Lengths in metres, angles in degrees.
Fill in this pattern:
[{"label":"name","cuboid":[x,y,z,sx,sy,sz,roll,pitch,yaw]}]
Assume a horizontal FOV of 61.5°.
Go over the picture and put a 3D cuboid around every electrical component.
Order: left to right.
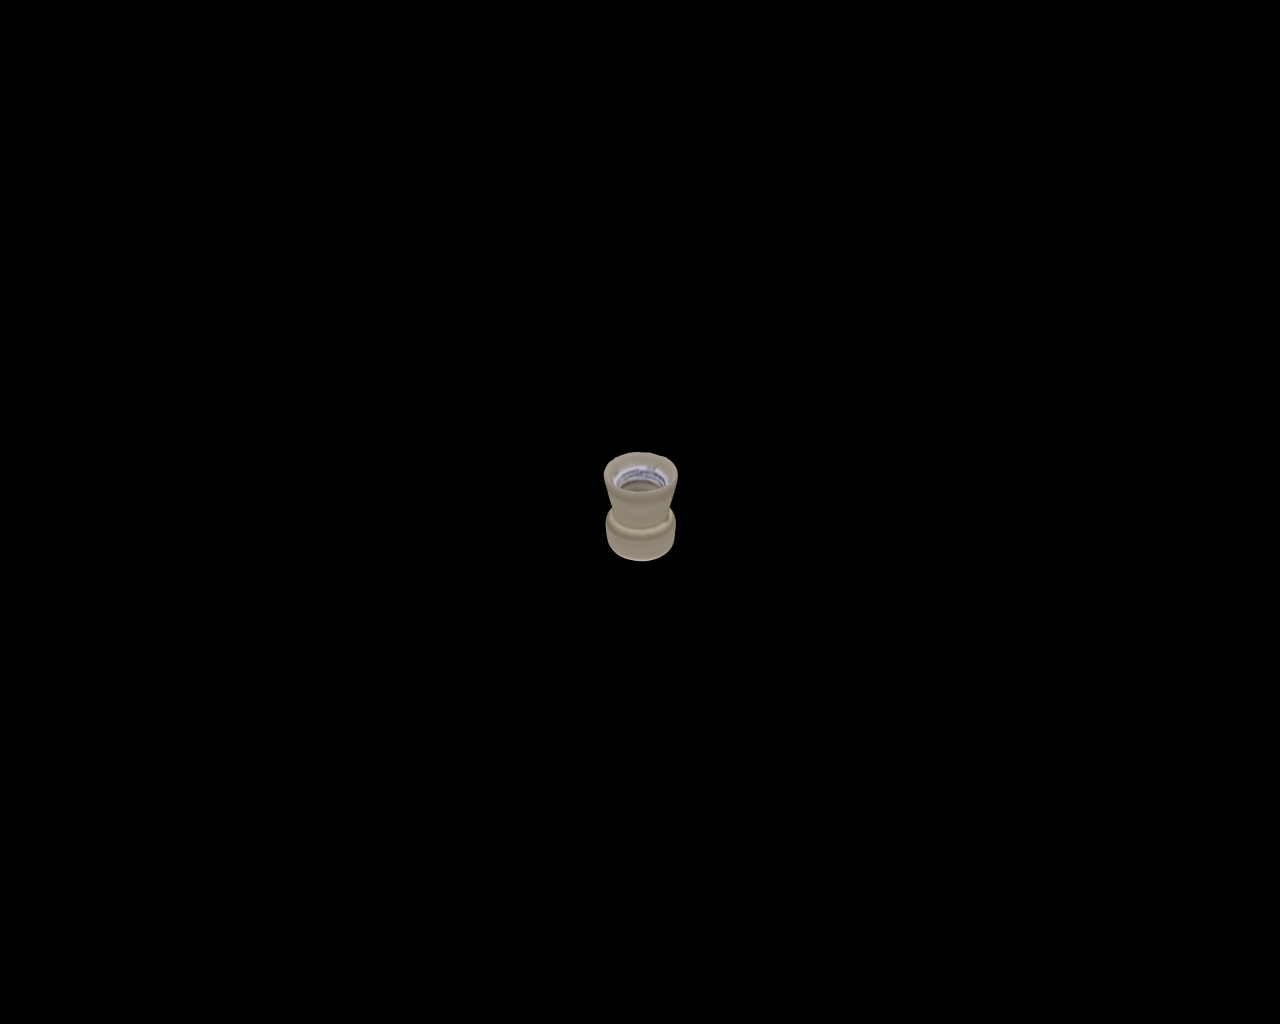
[{"label":"electrical component","cuboid":[0.001,-0.003,0.650,0.045,0.055,0.045,0,37,0]}]
